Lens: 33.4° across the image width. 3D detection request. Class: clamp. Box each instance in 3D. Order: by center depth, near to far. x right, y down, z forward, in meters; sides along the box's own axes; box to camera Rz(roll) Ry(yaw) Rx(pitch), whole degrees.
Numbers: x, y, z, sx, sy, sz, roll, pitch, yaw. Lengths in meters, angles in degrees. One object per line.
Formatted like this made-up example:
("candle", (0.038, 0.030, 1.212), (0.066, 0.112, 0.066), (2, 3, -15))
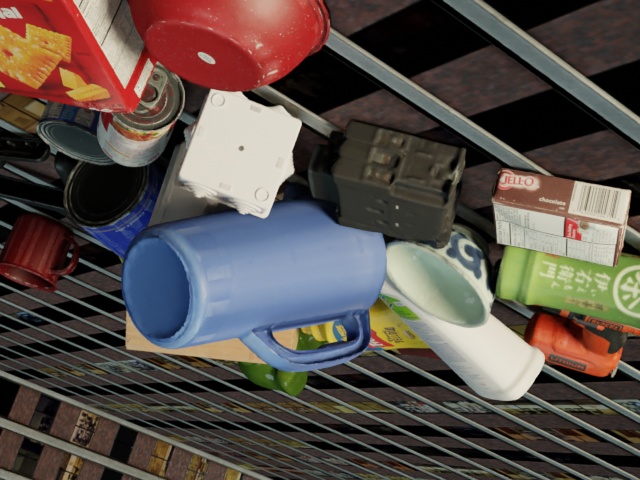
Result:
("clamp", (-0.370, -0.104, 1.192), (0.120, 0.039, 0.172), (30, 161, -17))
("clamp", (-0.294, -0.044, 1.282), (0.165, 0.036, 0.209), (-5, 153, 34))

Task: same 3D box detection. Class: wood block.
("wood block", (-0.130, 0.091, 1.329), (0.206, 0.091, 0.090), (6, -162, 3))

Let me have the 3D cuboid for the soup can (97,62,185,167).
("soup can", (-0.161, -0.111, 0.950), (0.068, 0.068, 0.102), (21, 161, -10))

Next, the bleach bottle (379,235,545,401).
("bleach bottle", (0.118, 0.069, 1.133), (0.250, 0.068, 0.103), (42, 162, -14))

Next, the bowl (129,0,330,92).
("bowl", (-0.077, -0.155, 0.780), (0.162, 0.055, 0.162), (15, 160, 5))

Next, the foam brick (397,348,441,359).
("foam brick", (0.131, 0.113, 1.319), (0.078, 0.051, 0.053), (6, 156, 29))

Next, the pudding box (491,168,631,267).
("pudding box", (0.207, -0.019, 0.924), (0.114, 0.039, 0.090), (14, 160, 17))

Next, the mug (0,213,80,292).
("mug", (-0.378, 0.017, 1.452), (0.117, 0.081, 0.093), (7, 158, 27))

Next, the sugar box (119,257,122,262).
("sugar box", (-0.149, 0.014, 1.270), (0.176, 0.048, 0.093), (4, 160, 2))

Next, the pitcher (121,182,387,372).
("pitcher", (-0.055, 0.037, 0.984), (0.149, 0.145, 0.242), (25, -158, 36))

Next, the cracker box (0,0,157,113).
("cracker box", (-0.235, -0.186, 0.809), (0.164, 0.072, 0.213), (12, 159, 15))

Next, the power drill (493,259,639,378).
("power drill", (0.262, 0.080, 1.111), (0.184, 0.057, 0.187), (18, 161, 9))

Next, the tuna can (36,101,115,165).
("tuna can", (-0.237, -0.110, 1.067), (0.086, 0.033, 0.086), (16, 160, 6))

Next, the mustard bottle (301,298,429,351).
("mustard bottle", (0.062, 0.095, 1.270), (0.192, 0.058, 0.096), (-7, 141, 30))

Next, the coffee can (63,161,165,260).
("coffee can", (-0.193, -0.028, 1.145), (0.103, 0.102, 0.140), (7, 157, 27))
